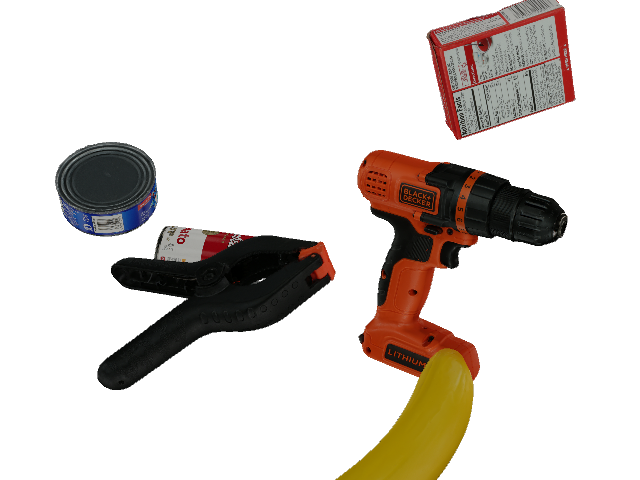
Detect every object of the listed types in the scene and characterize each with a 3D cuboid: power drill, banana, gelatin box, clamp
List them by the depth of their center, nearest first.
[{"bbox_3d":[0.036,0.119,0.588,0.070,0.037,0.197,19,41,41],"label":"banana"},{"bbox_3d":[0.122,-0.117,0.719,0.089,0.073,0.030,-18,37,1],"label":"gelatin box"},{"bbox_3d":[-0.076,0.044,0.727,0.172,0.120,0.039,-13,-45,17],"label":"clamp"},{"bbox_3d":[0.109,0.027,0.904,0.185,0.188,0.057,19,24,31],"label":"power drill"}]

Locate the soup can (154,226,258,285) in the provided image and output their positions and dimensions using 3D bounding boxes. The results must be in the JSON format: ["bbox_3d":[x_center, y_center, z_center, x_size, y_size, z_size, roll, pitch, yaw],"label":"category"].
[{"bbox_3d":[-0.119,0.023,1.139,0.102,0.068,0.068,7,1,9],"label":"soup can"}]

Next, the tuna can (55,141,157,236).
[{"bbox_3d":[-0.184,-0.044,0.927,0.086,0.086,0.034,0,-41,-2],"label":"tuna can"}]
